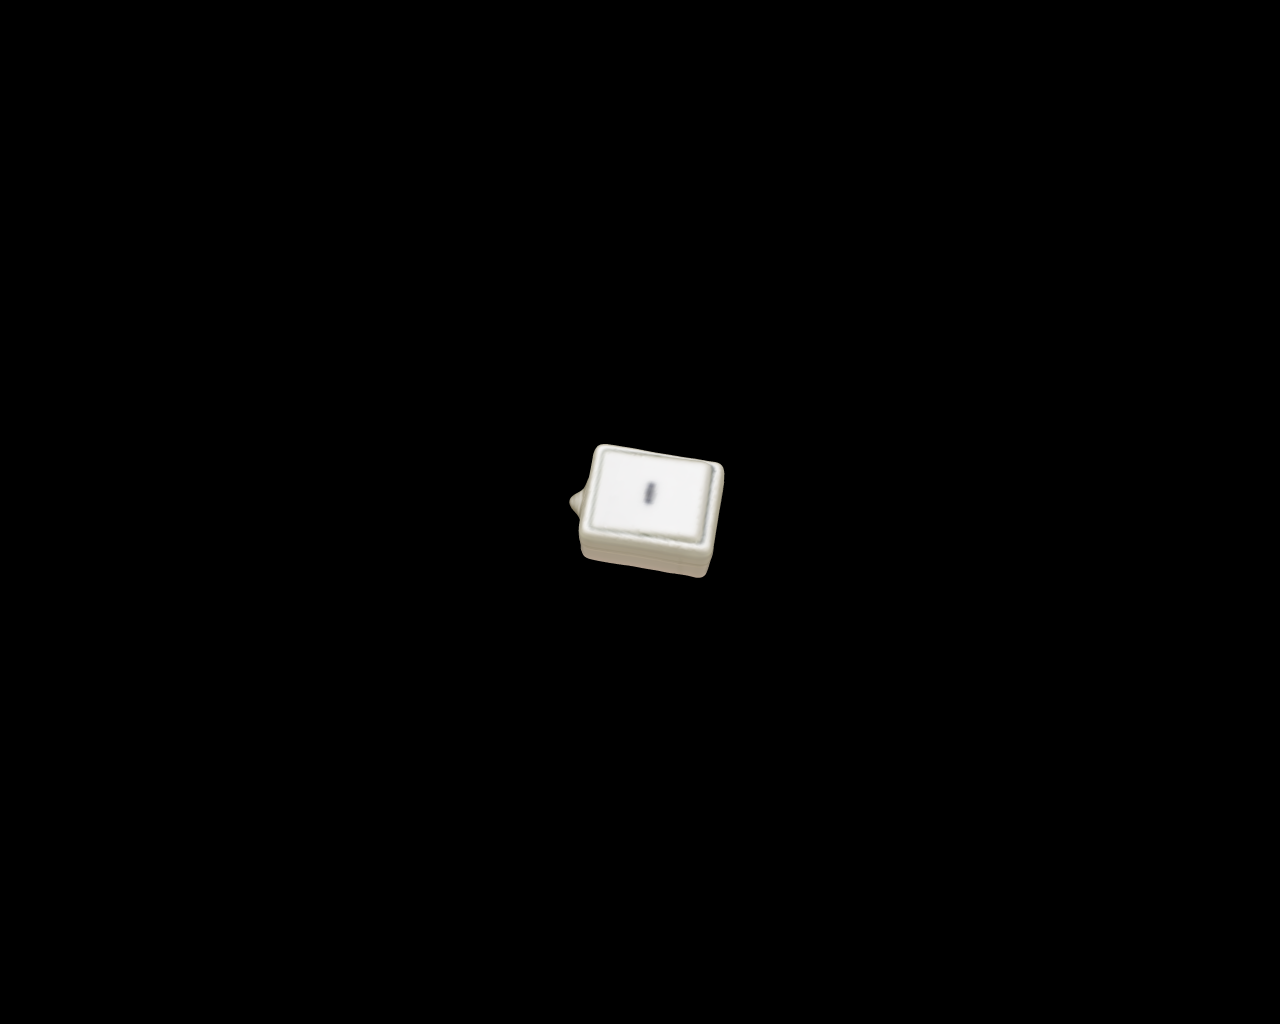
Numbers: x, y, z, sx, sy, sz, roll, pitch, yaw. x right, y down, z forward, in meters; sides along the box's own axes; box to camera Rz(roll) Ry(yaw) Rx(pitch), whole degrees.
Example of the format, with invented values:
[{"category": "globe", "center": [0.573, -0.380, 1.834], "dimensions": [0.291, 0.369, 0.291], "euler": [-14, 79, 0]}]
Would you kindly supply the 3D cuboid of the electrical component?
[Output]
[{"category": "electrical component", "center": [0.001, -0.003, 0.650], "dimensions": [0.096, 0.062, 0.061], "euler": [10, -19, 3]}]
